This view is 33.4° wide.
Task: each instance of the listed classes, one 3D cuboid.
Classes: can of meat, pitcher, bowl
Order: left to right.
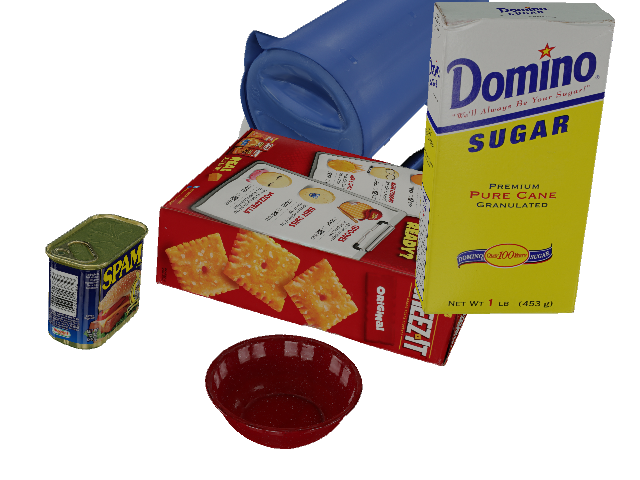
[{"bbox_3d":[-0.195,0.035,0.931,0.057,0.084,0.102,15,25,14],"label":"can of meat"},{"bbox_3d":[-0.038,0.165,1.107,0.162,0.055,0.162,2,30,-1],"label":"bowl"},{"bbox_3d":[0.058,-0.155,0.965,0.145,0.149,0.242,19,45,35],"label":"pitcher"}]

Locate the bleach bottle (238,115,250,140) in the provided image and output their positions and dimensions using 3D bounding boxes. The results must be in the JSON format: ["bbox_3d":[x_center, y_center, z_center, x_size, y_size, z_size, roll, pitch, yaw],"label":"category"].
[{"bbox_3d":[-0.053,-0.081,1.136,0.068,0.251,0.102,20,32,37],"label":"bleach bottle"}]

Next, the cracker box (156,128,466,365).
[{"bbox_3d":[0.012,-0.001,0.778,0.214,0.072,0.164,16,30,13],"label":"cracker box"}]

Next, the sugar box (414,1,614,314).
[{"bbox_3d":[0.106,-0.044,0.605,0.093,0.176,0.048,-1,27,-3],"label":"sugar box"}]
